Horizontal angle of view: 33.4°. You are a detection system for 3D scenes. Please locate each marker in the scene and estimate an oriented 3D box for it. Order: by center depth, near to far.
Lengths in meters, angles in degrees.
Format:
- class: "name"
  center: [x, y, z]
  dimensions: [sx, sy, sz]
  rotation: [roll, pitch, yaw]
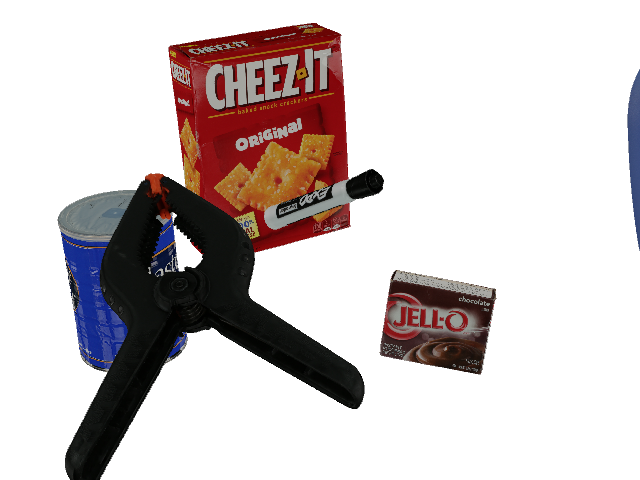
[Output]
- class: "marker"
  center: [0.002, -0.031, 0.816]
  dimensions: [0.020, 0.020, 0.121]
  rotation: [0, -13, -44]

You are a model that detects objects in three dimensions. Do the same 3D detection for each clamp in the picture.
- class: "clamp"
  center: [-0.068, 0.038, 0.628]
  dimensions: [0.164, 0.210, 0.036]
  rotation: [-10, -41, -1]

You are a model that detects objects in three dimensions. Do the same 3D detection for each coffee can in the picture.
- class: "coffee can"
  center: [-0.181, 0.037, 0.989]
  dimensions: [0.103, 0.140, 0.103]
  rotation: [-3, 25, 1]

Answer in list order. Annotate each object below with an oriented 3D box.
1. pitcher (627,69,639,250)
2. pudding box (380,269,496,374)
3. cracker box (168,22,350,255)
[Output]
- class: "pitcher"
  center: [0.252, -0.018, 0.603]
  dimensions: [0.149, 0.243, 0.144]
  rotation: [-1, 22, 17]
- class: "pudding box"
  center: [0.125, 0.086, 1.139]
  dimensions: [0.113, 0.090, 0.039]
  rotation: [9, 22, 7]
- class: "cracker box"
  center: [-0.056, -0.100, 1.085]
  dimensions: [0.164, 0.214, 0.072]
  rotation: [-14, 26, -23]
